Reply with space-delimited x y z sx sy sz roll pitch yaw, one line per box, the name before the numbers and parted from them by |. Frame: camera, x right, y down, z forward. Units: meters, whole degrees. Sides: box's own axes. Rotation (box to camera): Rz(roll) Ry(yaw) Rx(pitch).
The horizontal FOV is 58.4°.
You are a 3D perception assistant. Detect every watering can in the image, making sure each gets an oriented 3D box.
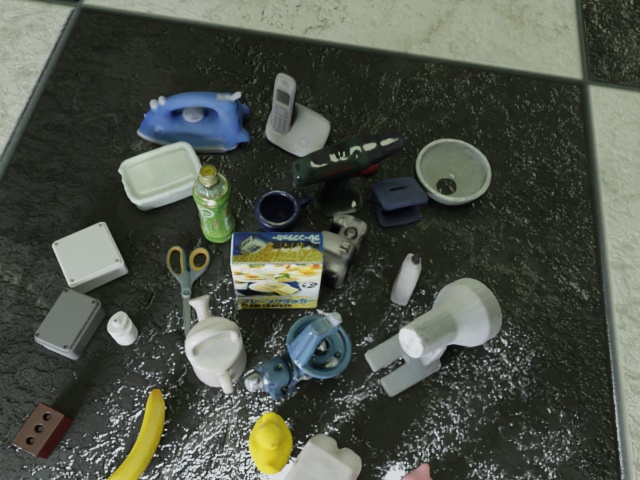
watering can | -0.189 0.181 1.008 0.101 0.194 0.172 -39 72 -21

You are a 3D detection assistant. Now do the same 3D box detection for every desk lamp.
desk lamp | 0.202 0.176 1.030 0.203 0.213 0.117 -27 68 -17

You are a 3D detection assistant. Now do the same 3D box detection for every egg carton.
egg carton | -0.003 0.413 0.974 0.107 0.069 0.150 29 64 10

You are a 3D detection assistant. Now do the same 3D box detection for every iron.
iron | -0.285 -0.278 1.265 0.258 0.141 0.118 -2 63 -6

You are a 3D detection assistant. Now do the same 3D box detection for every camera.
camera | 0.011 0.004 1.167 0.136 0.101 0.143 23 63 7

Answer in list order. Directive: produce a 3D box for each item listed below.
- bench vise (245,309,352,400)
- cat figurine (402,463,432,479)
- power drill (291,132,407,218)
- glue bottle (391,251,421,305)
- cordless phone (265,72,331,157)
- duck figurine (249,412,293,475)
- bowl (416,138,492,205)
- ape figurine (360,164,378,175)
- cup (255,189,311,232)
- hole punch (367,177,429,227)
bench vise | -0.024 0.205 0.994 0.121 0.220 0.208 40 67 15
cat figurine | 0.144 0.435 0.947 0.128 0.118 0.067 -38 71 -21
power drill | 0.054 -0.135 1.181 0.230 0.208 0.075 -13 64 -11
glue bottle | 0.173 0.063 1.109 0.037 0.173 0.078 14 63 4
cordless phone | -0.046 -0.274 1.257 0.147 0.185 0.094 25 64 9
duck figurine | -0.085 0.348 0.991 0.077 0.086 0.104 -1 63 -5
bowl | 0.289 -0.139 1.277 0.167 0.075 0.167 2 63 -3
ape figurine | 0.101 -0.195 1.281 0.078 0.092 0.076 -14 65 -11
cup | -0.076 -0.050 1.191 0.118 0.095 0.091 -21 66 -14
hole punch | 0.166 -0.093 1.234 0.109 0.091 0.101 -12 64 -10
